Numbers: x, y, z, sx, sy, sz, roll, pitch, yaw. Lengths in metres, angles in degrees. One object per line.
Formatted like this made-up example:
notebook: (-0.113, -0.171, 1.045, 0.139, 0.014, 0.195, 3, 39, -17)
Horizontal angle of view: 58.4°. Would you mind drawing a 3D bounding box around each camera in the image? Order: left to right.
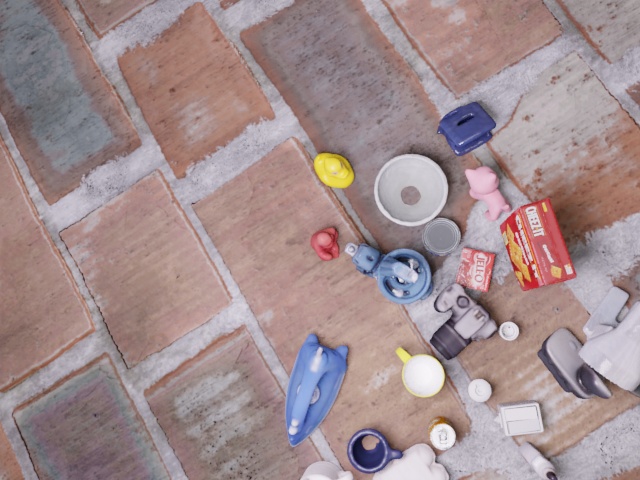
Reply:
camera: (0.297, 0.186, 1.257, 0.137, 0.101, 0.143, -44, 79, 0)

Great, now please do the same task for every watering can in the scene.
watering can: (-0.009, 0.544, 1.200, 0.101, 0.194, 0.173, 35, 88, 11)

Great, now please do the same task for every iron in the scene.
iron: (-0.027, 0.343, 1.258, 0.118, 0.141, 0.258, 18, 85, 10)

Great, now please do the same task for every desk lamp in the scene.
desk lamp: (0.608, 0.192, 1.155, 0.117, 0.213, 0.203, 34, 88, 11)

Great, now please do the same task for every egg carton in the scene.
egg carton: (0.195, 0.516, 1.240, 0.150, 0.069, 0.107, -36, 79, 2)

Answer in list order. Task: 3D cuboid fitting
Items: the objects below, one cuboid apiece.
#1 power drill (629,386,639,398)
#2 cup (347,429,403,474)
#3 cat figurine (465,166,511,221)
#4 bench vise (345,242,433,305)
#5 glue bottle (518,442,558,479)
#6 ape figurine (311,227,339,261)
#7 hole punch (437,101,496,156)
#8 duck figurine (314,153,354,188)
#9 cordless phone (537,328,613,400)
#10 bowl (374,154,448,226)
power drill: (0.679, 0.277, 1.136, 0.075, 0.208, 0.230, 34, 88, 11)
cup: (0.121, 0.452, 1.246, 0.117, 0.095, 0.092, 3, 82, 9)
cat figurine: (0.379, -0.112, 1.279, 0.067, 0.118, 0.127, -35, 79, 2)
bench vise: (0.144, 0.071, 1.233, 0.207, 0.220, 0.121, 10, 83, 9)
glue bottle: (0.451, 0.461, 1.159, 0.037, 0.173, 0.078, -45, 78, 0)
ape figurine: (0.012, 0.005, 1.326, 0.076, 0.092, 0.078, 30, 87, 11)
hole punch: (0.335, -0.262, 1.320, 0.108, 0.091, 0.101, -30, 79, 3)
duck figurine: (0.030, -0.172, 1.352, 0.104, 0.086, 0.077, 37, 88, 11)
cordless phone: (0.531, 0.256, 1.171, 0.094, 0.185, 0.147, -40, 79, 1)
bowl: (0.209, -0.109, 1.324, 0.167, 0.075, 0.167, -1, 82, 8)
